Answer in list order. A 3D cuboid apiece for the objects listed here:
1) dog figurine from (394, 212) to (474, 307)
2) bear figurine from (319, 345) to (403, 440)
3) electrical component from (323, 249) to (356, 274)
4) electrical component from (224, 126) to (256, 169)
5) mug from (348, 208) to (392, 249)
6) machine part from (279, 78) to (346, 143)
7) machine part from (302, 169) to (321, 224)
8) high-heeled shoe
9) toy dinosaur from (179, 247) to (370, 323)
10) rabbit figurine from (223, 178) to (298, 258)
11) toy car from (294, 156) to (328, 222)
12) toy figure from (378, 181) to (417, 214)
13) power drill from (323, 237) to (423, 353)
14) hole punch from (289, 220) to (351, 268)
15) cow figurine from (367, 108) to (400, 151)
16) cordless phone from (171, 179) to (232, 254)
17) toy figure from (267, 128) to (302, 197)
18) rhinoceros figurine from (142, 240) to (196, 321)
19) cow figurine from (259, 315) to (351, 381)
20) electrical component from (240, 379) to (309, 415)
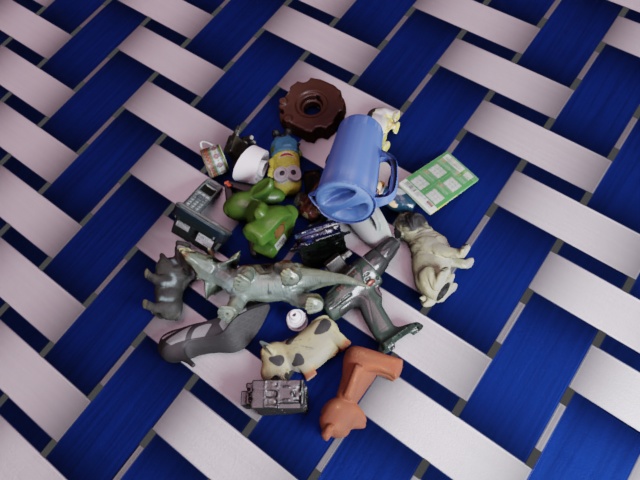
[{"bbox_3d":[0.224,0.039,1.212,0.191,0.121,0.172,32,69,32],"label":"dog figurine"},{"bbox_3d":[0.079,0.319,1.086,0.132,0.120,0.196,16,71,9],"label":"bear figurine"},{"bbox_3d":[0.043,0.065,1.232,0.094,0.063,0.021,-38,25,-3],"label":"electrical component"},{"bbox_3d":[-0.202,-0.233,1.383,0.045,0.078,0.102,1,59,32],"label":"electrical component"},{"bbox_3d":[0.121,-0.037,1.245,0.081,0.109,0.107,-32,81,-19],"label":"mug"},{"bbox_3d":[-0.020,-0.344,1.415,0.179,0.056,0.179,-2,66,4],"label":"machine part"},{"bbox_3d":[-0.008,-0.111,1.324,0.084,0.039,0.139,-19,68,6],"label":"machine part"},{"bbox_3d":[-0.241,0.199,1.214,0.249,0.086,0.145,-33,35,-27],"label":"high-heeled shoe"},{"bbox_3d":[-0.106,0.090,1.190,0.405,0.192,0.131,3,109,-6],"label":"toy dinosaur"},{"bbox_3d":[-0.147,-0.068,1.242,0.170,0.121,0.159,31,81,24],"label":"rabbit figurine"},{"bbox_3d":[0.021,-0.132,1.283,0.089,0.053,0.202,31,72,15],"label":"toy car"},{"bbox_3d":[0.157,-0.110,1.294,0.155,0.064,0.057,25,95,11],"label":"toy figure"},{"bbox_3d":[0.133,0.128,1.174,0.232,0.086,0.207,-37,73,-2],"label":"power drill"},{"bbox_3d":[-0.003,-0.004,1.239,0.142,0.115,0.092,-16,58,-1],"label":"hole punch"},{"bbox_3d":[0.130,-0.262,1.356,0.098,0.068,0.167,23,68,21],"label":"cow figurine"},{"bbox_3d":[-0.265,-0.069,1.313,0.146,0.088,0.184,31,42,-3],"label":"cordless phone"},{"bbox_3d":[-0.083,-0.193,1.345,0.082,0.089,0.180,-18,56,13],"label":"toy figure"},{"bbox_3d":[-0.346,0.092,1.253,0.112,0.073,0.190,1,67,8],"label":"rhinoceros figurine"},{"bbox_3d":[-0.045,0.237,1.153,0.195,0.085,0.127,-37,74,-7],"label":"cow figurine"},{"bbox_3d":[-0.093,0.324,1.103,0.134,0.114,0.058,-3,63,5],"label":"electrical component"}]
